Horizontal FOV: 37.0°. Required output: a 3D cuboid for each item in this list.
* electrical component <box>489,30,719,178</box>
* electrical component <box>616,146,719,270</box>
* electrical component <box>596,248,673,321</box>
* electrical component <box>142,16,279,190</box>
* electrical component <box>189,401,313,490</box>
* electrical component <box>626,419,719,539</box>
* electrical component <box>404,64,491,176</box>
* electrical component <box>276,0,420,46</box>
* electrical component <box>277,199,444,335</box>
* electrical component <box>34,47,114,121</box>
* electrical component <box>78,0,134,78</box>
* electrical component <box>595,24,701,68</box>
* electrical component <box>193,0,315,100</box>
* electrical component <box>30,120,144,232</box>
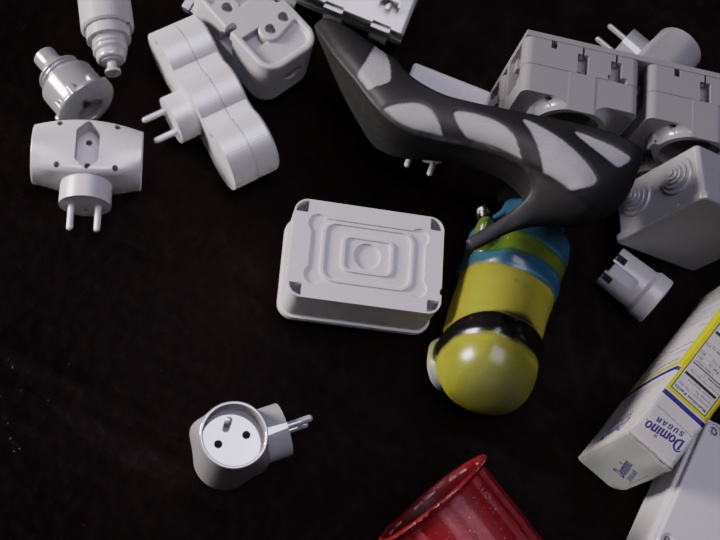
[{"bbox_3d":[0.200,-0.114,0.842,0.186,0.105,0.060,11,67,-7],"label":"electrical component"},{"bbox_3d":[0.257,-0.047,0.826,0.100,0.100,0.048,17,60,-29],"label":"electrical component"},{"bbox_3d":[0.212,0.011,0.833,0.046,0.040,0.040,40,67,10],"label":"electrical component"},{"bbox_3d":[-0.125,-0.119,0.805,0.074,0.052,0.138,-28,77,-15],"label":"electrical component"},{"bbox_3d":[-0.070,0.112,0.713,0.079,0.077,0.043,-16,73,-17],"label":"electrical component"},{"bbox_3d":[0.261,0.181,0.767,0.109,0.056,0.108,32,66,2],"label":"electrical component"},{"bbox_3d":[0.057,-0.109,0.842,0.066,0.047,0.076,21,68,-2],"label":"electrical component"},{"bbox_3d":[-0.011,-0.232,0.866,0.121,0.079,0.063,22,88,-3],"label":"electrical component"},{"bbox_3d":[0.000,0.000,0.782,0.113,0.057,0.078,8,68,-9],"label":"electrical component"},{"bbox_3d":[-0.217,-0.139,0.799,0.048,0.048,0.062,-36,73,-22],"label":"electrical component"},{"bbox_3d":[-0.193,-0.184,0.823,0.040,0.040,0.078,-6,71,-14],"label":"electrical component"},{"bbox_3d":[0.234,-0.176,0.906,0.079,0.044,0.077,42,67,6],"label":"electrical component"},{"bbox_3d":[-0.084,-0.183,0.835,0.054,0.059,0.095,-38,81,-22],"label":"electrical component"},{"bbox_3d":[-0.197,-0.064,0.774,0.077,0.043,0.079,3,69,-11],"label":"electrical component"}]
